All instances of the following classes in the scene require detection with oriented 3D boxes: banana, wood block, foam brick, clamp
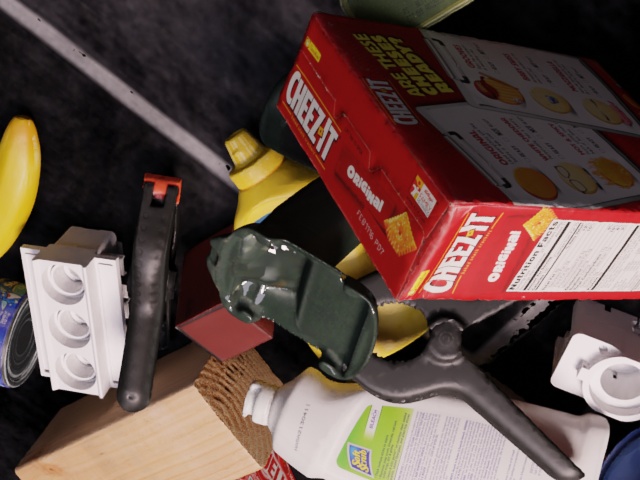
[{"bbox_3d":[-0.269,-0.019,0.846,0.198,0.037,0.069,-36,105,30],"label":"banana"},{"bbox_3d":[-0.136,0.161,0.877,0.206,0.090,0.090,-28,108,28],"label":"wood block"},{"bbox_3d":[-0.068,0.039,0.788,0.053,0.078,0.051,-28,130,28],"label":"foam brick"},{"bbox_3d":[0.092,0.057,0.718,0.210,0.036,0.164,14,85,7],"label":"clamp"},{"bbox_3d":[-0.126,0.039,0.792,0.039,0.120,0.171,3,118,-6],"label":"clamp"}]

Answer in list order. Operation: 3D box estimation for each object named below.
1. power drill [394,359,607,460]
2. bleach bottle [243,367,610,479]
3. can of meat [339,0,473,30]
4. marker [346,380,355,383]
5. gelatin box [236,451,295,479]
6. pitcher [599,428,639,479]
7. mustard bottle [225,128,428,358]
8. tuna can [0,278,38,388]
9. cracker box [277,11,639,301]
[{"bbox_3d":[0.122,0.191,0.815,0.188,0.057,0.184,6,94,8],"label":"power drill"},{"bbox_3d":[0.069,0.141,0.764,0.251,0.068,0.102,15,85,10],"label":"bleach bottle"},{"bbox_3d":[0.066,-0.165,0.631,0.102,0.083,0.057,-28,108,28],"label":"can of meat"},{"bbox_3d":[0.030,0.167,0.872,0.020,0.020,0.121,6,120,14],"label":"marker"},{"bbox_3d":[-0.048,0.210,0.889,0.030,0.073,0.089,-11,114,22],"label":"gelatin box"},{"bbox_3d":[0.307,0.232,0.738,0.242,0.145,0.149,23,166,-16],"label":"pitcher"},{"bbox_3d":[-0.005,0.001,0.764,0.096,0.058,0.191,-27,108,29],"label":"mustard bottle"},{"bbox_3d":[-0.252,0.076,0.867,0.034,0.086,0.086,14,122,7],"label":"tuna can"},{"bbox_3d":[0.104,-0.042,0.587,0.213,0.164,0.072,1,130,-31],"label":"cracker box"}]
